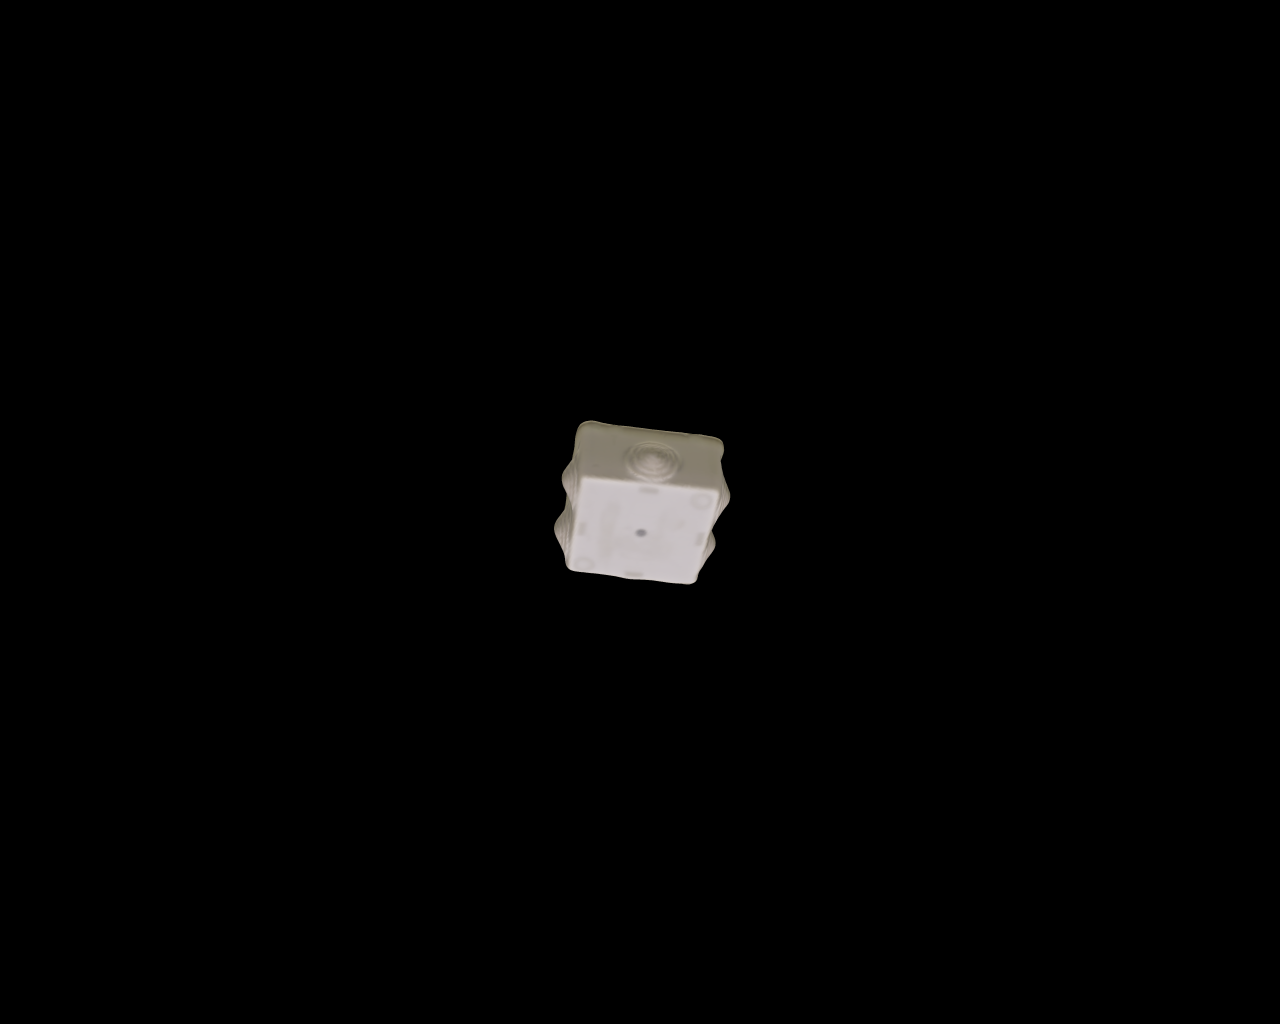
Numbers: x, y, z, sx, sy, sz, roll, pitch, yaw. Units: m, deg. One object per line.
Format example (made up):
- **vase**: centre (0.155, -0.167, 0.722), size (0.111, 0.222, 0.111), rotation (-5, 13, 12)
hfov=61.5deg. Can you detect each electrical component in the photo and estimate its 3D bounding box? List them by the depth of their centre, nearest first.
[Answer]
- **electrical component**: centre (0.001, -0.003, 0.650), size (0.100, 0.099, 0.048), rotation (7, 43, -7)
